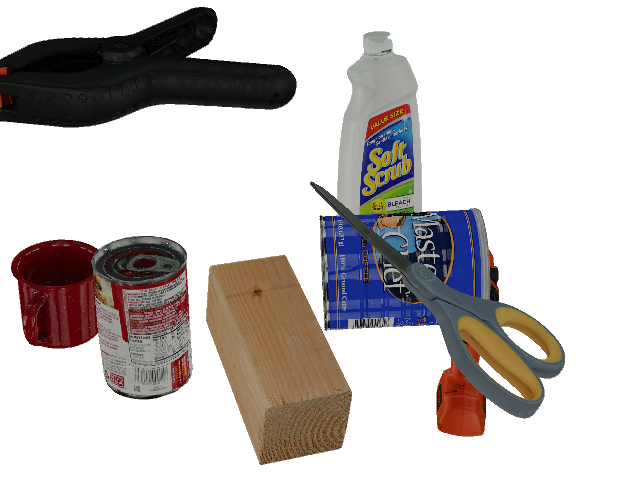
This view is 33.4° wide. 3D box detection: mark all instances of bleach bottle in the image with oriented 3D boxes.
[{"bbox_3d":[0.060,-0.103,1.180,0.102,0.251,0.068,-10,24,-12],"label":"bleach bottle"}]

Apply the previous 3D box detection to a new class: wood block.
[{"bbox_3d":[-0.048,0.119,1.112,0.090,0.090,0.206,-8,42,-18],"label":"wood block"}]

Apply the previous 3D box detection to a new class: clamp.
[{"bbox_3d":[-0.111,-0.101,0.613,0.171,0.039,0.120,-7,28,-20],"label":"clamp"}]

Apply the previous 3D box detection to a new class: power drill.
[{"bbox_3d":[0.162,0.116,1.163,0.057,0.188,0.184,7,25,7],"label":"power drill"}]

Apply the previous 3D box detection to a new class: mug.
[{"bbox_3d":[-0.270,0.063,1.088,0.093,0.081,0.117,9,31,8],"label":"mug"}]

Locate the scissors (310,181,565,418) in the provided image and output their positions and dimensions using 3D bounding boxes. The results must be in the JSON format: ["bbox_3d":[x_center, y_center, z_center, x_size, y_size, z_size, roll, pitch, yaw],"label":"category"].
[{"bbox_3d":[0.080,0.028,0.676,0.096,0.016,0.202,-6,48,-43],"label":"scissors"}]

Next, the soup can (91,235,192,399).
[{"bbox_3d":[-0.129,0.057,0.785,0.068,0.102,0.068,0,28,0],"label":"soup can"}]

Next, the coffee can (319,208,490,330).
[{"bbox_3d":[0.071,0.026,0.940,0.140,0.103,0.103,-3,0,0],"label":"coffee can"}]
